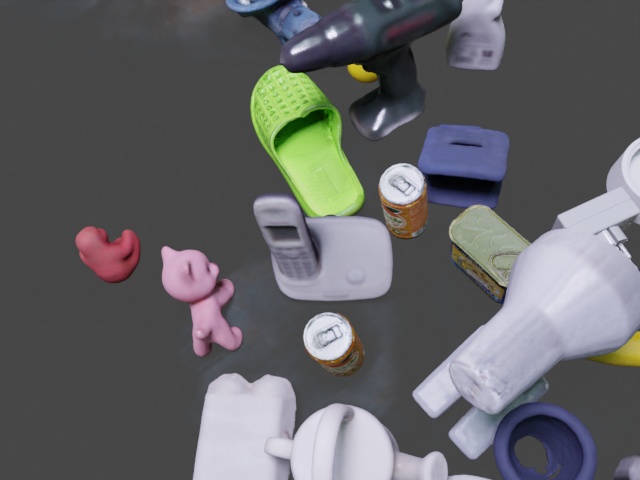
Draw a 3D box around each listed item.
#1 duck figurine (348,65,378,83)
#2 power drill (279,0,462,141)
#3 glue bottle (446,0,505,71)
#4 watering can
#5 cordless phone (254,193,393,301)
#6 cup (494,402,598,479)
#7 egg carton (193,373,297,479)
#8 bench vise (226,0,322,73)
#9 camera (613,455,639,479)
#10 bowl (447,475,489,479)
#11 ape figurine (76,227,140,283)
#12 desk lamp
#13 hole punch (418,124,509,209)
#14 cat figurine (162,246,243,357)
[{"bbox_3d":[0.079,-0.286,0.811,0.104,0.086,0.077,-44,66,-8],"label":"duck figurine"},{"bbox_3d":[0.071,-0.220,0.717,0.229,0.209,0.075,-33,65,-3],"label":"power drill"},{"bbox_3d":[0.203,-0.288,0.739,0.078,0.173,0.037,11,70,16],"label":"glue bottle"},{"bbox_3d":[0.031,0.211,0.554,0.172,0.194,0.101,-16,65,4],"label":"watering can"},{"bbox_3d":[0.006,0.002,0.650,0.147,0.185,0.094,-4,67,10],"label":"cordless phone"},{"bbox_3d":[0.218,0.226,0.565,0.091,0.095,0.117,-9,66,7],"label":"cup"},{"bbox_3d":[-0.082,0.226,0.638,0.107,0.069,0.150,-1,68,11],"label":"egg carton"},{"bbox_3d":[-0.054,-0.356,0.792,0.207,0.220,0.121,30,76,21],"label":"bench vise"},{"bbox_3d":[0.345,0.278,0.515,0.136,0.101,0.143,7,69,14],"label":"camera"},{"bbox_3d":[0.145,0.317,0.553,0.167,0.075,0.167,-4,67,10],"label":"bowl"},{"bbox_3d":[-0.285,0.012,0.755,0.077,0.092,0.076,-3,67,10],"label":"ape figurine"},{"bbox_3d":[0.193,0.108,0.554,0.203,0.214,0.117,-42,66,-7],"label":"desk lamp"},{"bbox_3d":[0.177,-0.102,0.712,0.108,0.091,0.101,8,69,14],"label":"hole punch"},{"bbox_3d":[-0.149,0.068,0.691,0.067,0.118,0.127,-18,65,4],"label":"cat figurine"}]
